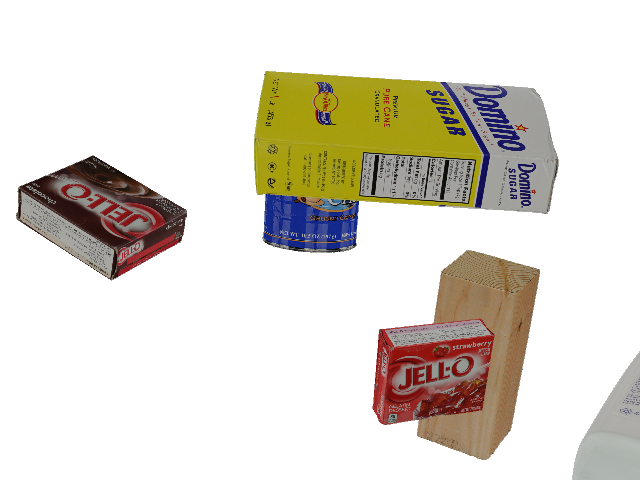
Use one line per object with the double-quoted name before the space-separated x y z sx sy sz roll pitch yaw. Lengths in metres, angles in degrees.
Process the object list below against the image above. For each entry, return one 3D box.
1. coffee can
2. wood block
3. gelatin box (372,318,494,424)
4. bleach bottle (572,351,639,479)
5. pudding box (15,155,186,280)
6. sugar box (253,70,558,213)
"coffee can" -0.007 -0.067 1.135 0.103 0.140 0.103 4 12 -1
"wood block" 0.178 0.129 1.210 0.090 0.206 0.090 16 23 24
"gelatin box" 0.088 0.103 0.838 0.089 0.073 0.030 -5 29 -16
"bleach bottle" 0.242 0.095 0.658 0.103 0.068 0.250 18 29 27
"pudding box" -0.184 -0.021 0.898 0.114 0.039 0.089 28 33 22
"sugar box" 0.050 -0.062 0.653 0.176 0.048 0.093 1 36 1
